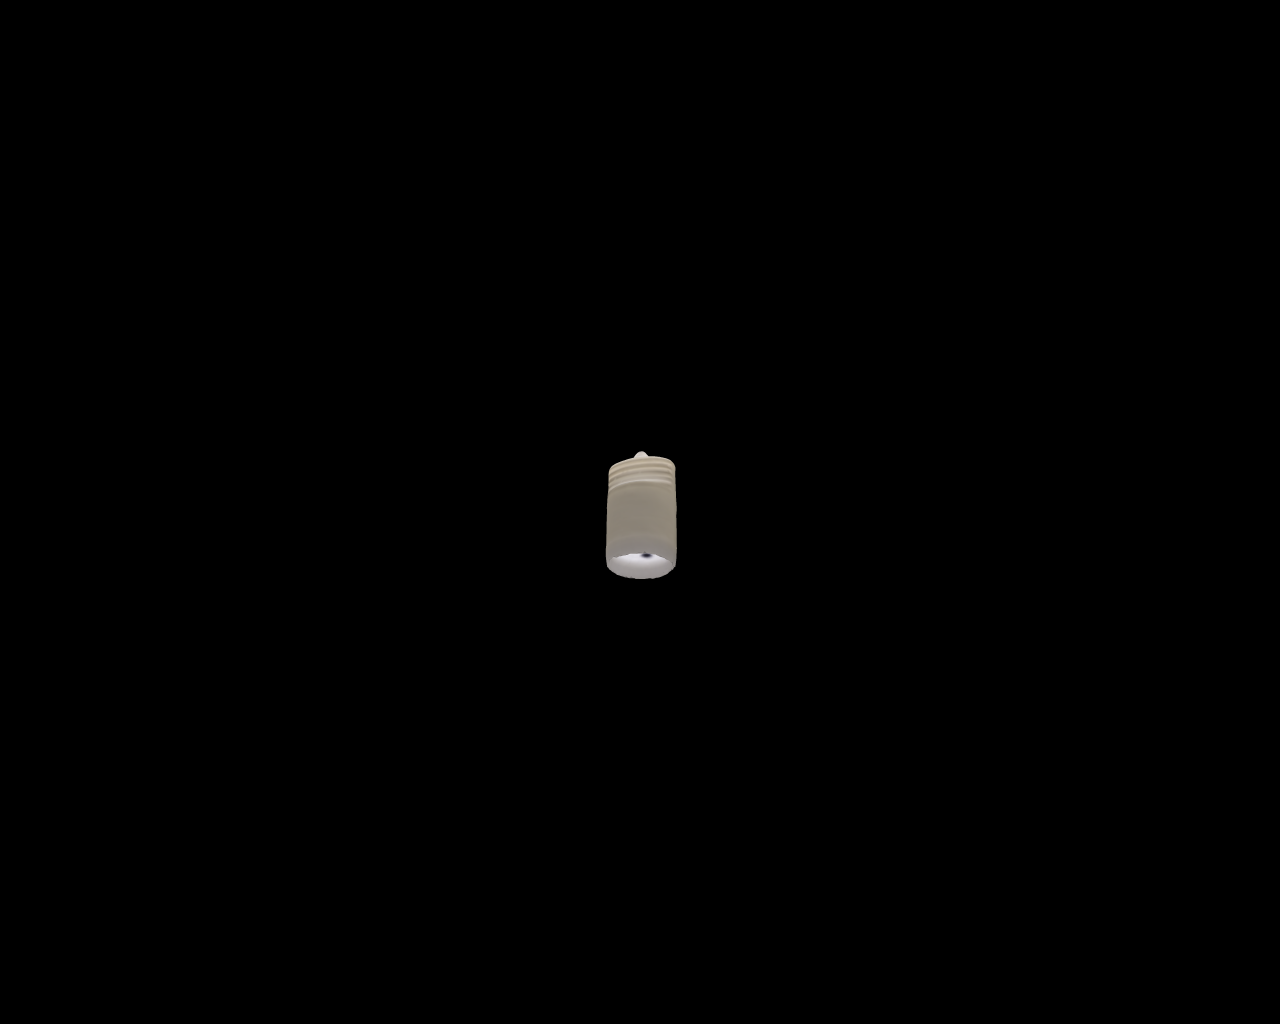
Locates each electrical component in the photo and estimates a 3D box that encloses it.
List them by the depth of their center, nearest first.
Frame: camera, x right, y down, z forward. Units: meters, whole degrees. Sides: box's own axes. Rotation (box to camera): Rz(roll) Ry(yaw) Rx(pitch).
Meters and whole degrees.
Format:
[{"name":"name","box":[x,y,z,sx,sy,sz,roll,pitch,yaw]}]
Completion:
[{"name":"electrical component","box":[0.001,-0.003,0.650,0.043,0.081,0.043,0,-26,0]}]
